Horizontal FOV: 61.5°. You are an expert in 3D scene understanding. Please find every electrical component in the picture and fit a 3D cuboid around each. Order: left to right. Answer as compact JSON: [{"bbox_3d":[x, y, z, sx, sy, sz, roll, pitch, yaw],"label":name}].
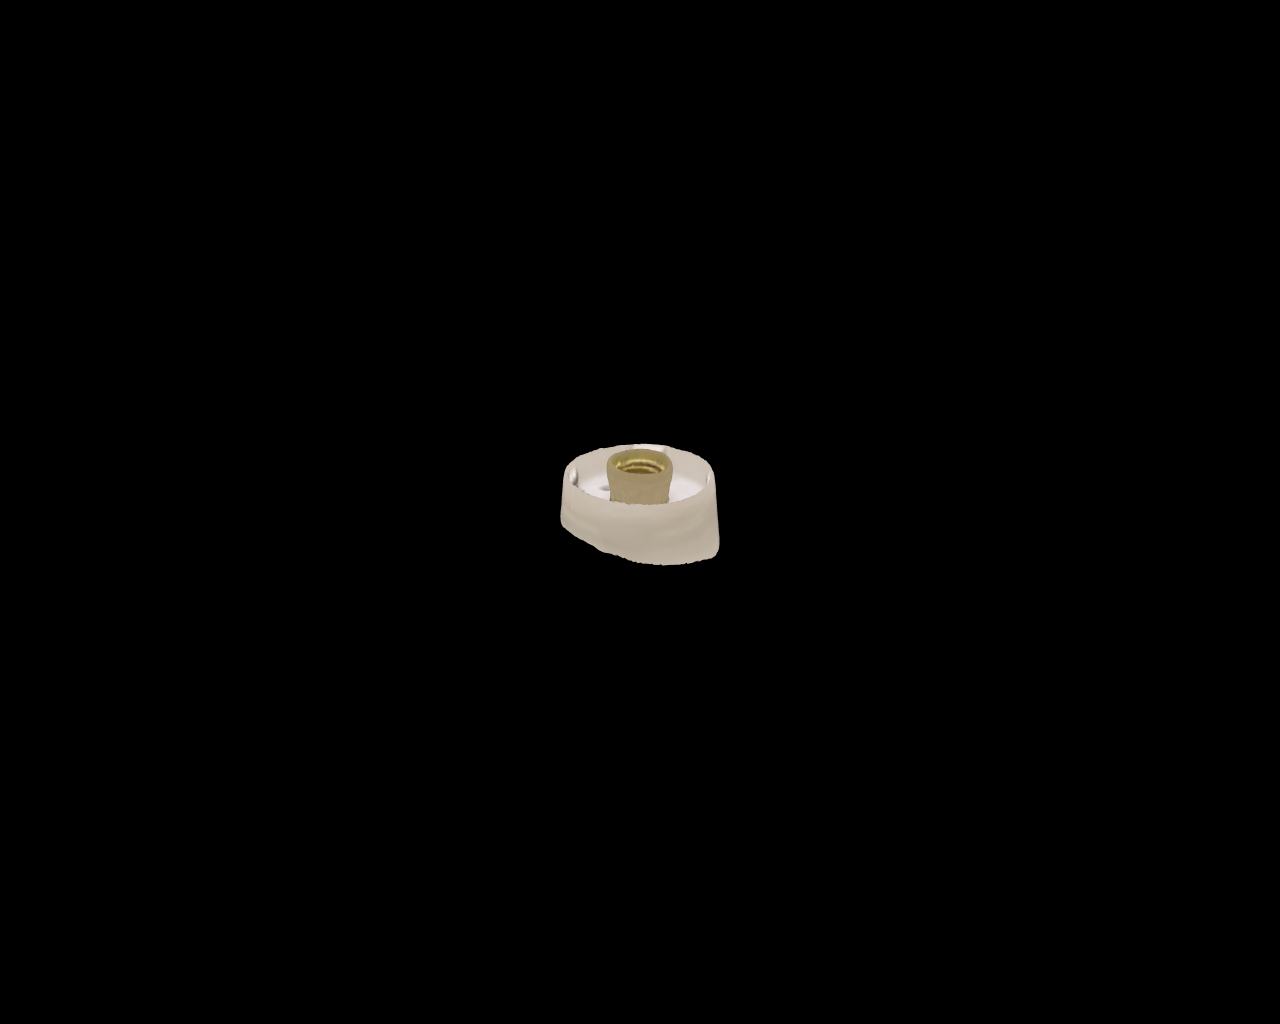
[{"bbox_3d":[0.001,-0.003,0.650,0.099,0.064,0.099,0,26,0],"label":"electrical component"}]
